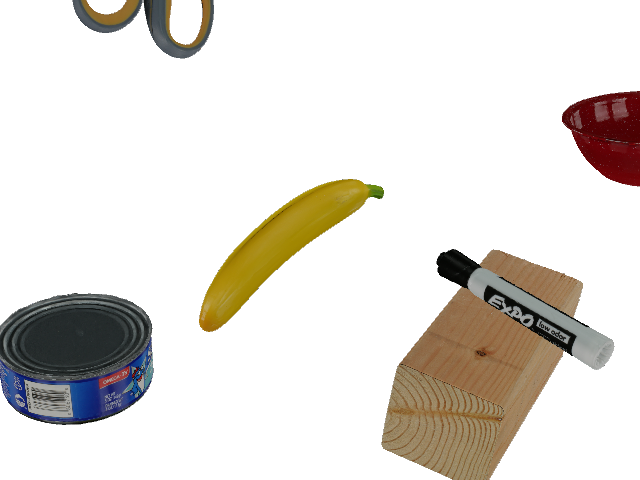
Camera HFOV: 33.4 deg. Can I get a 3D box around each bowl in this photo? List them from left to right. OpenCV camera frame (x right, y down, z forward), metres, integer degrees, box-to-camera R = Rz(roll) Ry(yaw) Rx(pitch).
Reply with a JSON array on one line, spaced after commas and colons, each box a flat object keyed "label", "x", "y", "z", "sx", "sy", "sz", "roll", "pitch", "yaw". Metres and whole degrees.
[{"label": "bowl", "x": 0.303, "y": -0.090, "z": 0.974, "sx": 0.162, "sy": 0.055, "sz": 0.162, "roll": -4, "pitch": 23, "yaw": 2}]

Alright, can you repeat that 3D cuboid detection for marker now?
[{"label": "marker", "x": 0.114, "y": 0.036, "z": 0.615, "sx": 0.020, "sy": 0.020, "sz": 0.121, "roll": 0, "pitch": 25, "yaw": -47}]

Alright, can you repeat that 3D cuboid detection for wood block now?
[{"label": "wood block", "x": 0.140, "y": 0.101, "z": 0.899, "sx": 0.091, "sy": 0.090, "sz": 0.205, "roll": 21, "pitch": 35, "yaw": 21}]

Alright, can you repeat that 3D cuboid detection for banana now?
[{"label": "banana", "x": -0.030, "y": 0.006, "z": 0.895, "sx": 0.198, "sy": 0.037, "sz": 0.069, "roll": -37, "pitch": -39, "yaw": -1}]

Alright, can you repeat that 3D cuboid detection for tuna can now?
[{"label": "tuna can", "x": -0.137, "y": 0.065, "z": 0.598, "sx": 0.086, "sy": 0.034, "sz": 0.086, "roll": 1, "pitch": 28, "yaw": -1}]

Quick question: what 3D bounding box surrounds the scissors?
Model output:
[{"label": "scissors", "x": -0.120, "y": -0.208, "z": 0.674, "sx": 0.096, "sy": 0.202, "sz": 0.016, "roll": -9, "pitch": -11, "yaw": -24}]
